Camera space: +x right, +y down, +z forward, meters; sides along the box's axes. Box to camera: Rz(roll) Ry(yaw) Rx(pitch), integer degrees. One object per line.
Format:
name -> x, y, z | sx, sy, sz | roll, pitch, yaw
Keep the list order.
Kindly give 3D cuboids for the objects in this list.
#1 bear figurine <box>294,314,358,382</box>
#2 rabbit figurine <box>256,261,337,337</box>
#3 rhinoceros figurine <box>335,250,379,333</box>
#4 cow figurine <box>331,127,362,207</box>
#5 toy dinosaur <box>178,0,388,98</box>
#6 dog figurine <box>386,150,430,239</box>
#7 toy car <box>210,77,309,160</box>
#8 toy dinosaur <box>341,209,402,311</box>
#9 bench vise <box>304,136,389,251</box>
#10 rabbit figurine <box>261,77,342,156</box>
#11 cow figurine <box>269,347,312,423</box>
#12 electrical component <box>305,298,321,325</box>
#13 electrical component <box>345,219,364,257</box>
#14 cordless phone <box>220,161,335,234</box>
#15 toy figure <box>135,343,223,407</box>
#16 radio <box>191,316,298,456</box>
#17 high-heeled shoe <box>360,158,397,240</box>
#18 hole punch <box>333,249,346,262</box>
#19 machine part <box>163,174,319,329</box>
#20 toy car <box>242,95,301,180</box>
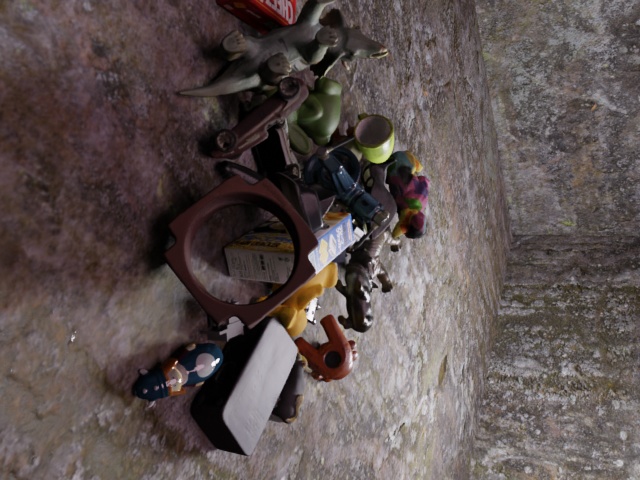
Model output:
bear figurine -> 0.023, 0.256, 1.227 | 0.132, 0.120, 0.195 | 51, -4, 11
rabbit figurine -> -0.049, 0.122, 1.076 | 0.162, 0.122, 0.173 | -33, 138, -64
rhinoceros figurine -> 0.093, 0.116, 1.232 | 0.112, 0.073, 0.190 | 16, 69, -51
cow figurine -> 0.052, -0.163, 1.284 | 0.127, 0.086, 0.195 | 57, 39, -42
toy dinosaur -> -0.074, -0.330, 0.975 | 0.131, 0.405, 0.192 | 64, -14, 2
dog figurine -> 0.227, -0.108, 1.425 | 0.191, 0.109, 0.219 | 51, 34, -34
toy car -> -0.101, -0.200, 0.919 | 0.053, 0.202, 0.089 | 49, -3, -3
toy dinosaur -> 0.136, -0.026, 1.415 | 0.198, 0.105, 0.471 | 52, 36, -43
bench vise -> 0.045, -0.117, 1.104 | 0.224, 0.129, 0.240 | 56, 2, 21
rabbit figurine -> -0.055, -0.253, 1.090 | 0.170, 0.121, 0.159 | -3, 100, -43
cow figurine -> -0.063, 0.280, 1.068 | 0.068, 0.098, 0.167 | 55, 45, -37
electrical component -> -0.029, 0.152, 1.202 | 0.094, 0.021, 0.063 | 47, 52, -52
electrical component -> 0.062, -0.030, 1.264 | 0.119, 0.075, 0.047 | -57, 146, -1
cordless phone -> -0.080, -0.090, 0.941 | 0.184, 0.147, 0.088 | 26, 96, -28
toy figure -> -0.216, 0.204, 0.835 | 0.064, 0.058, 0.154 | 52, 31, 11
radio -> -0.130, 0.253, 0.973 | 0.130, 0.073, 0.229 | 65, 36, -37
high-heeled shoe -> 0.120, -0.103, 1.309 | 0.086, 0.145, 0.249 | 30, 65, -23
hole punch -> -0.002, -0.004, 1.183 | 0.115, 0.092, 0.142 | 1, 93, -57
machine part -> -0.120, 0.019, 0.832 | 0.201, 0.201, 0.087 | -39, 176, -12
toy car -> -0.090, -0.178, 1.028 | 0.056, 0.074, 0.201 | -58, 139, -54
